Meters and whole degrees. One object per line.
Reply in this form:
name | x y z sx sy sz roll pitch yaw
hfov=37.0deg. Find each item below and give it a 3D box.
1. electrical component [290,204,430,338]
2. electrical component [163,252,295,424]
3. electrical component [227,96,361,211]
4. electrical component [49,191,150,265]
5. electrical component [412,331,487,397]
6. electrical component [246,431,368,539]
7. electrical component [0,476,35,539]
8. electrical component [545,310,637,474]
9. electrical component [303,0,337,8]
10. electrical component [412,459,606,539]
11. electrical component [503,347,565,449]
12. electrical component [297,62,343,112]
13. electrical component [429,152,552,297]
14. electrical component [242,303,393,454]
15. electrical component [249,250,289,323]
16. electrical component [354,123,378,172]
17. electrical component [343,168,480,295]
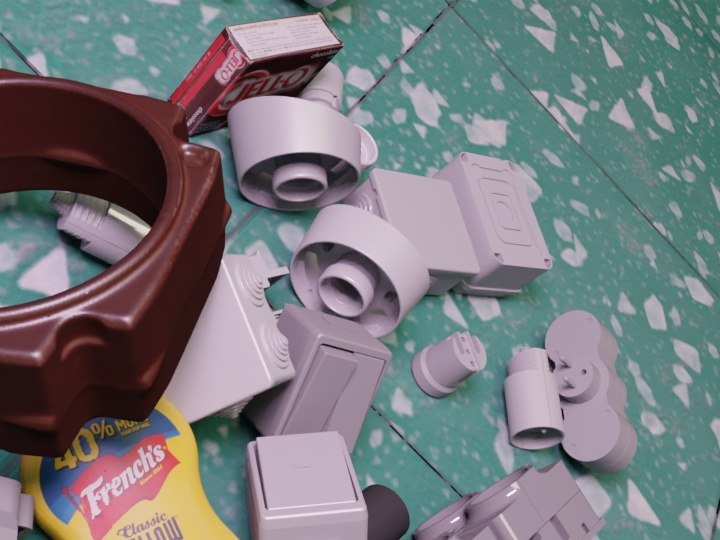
electrical component | 0.000 0.000 0.779 0.099 0.099 0.064 44 48 -9
electrical component | -0.097 0.044 0.652 0.099 0.100 0.048 67 17 7
electrical component | -0.048 -0.087 0.797 0.099 0.099 0.064 13 60 -36
electrical component | -0.160 -0.028 0.690 0.081 0.043 0.043 29 46 -25
electrical component | 0.069 0.071 0.827 0.040 0.046 0.040 23 49 -29
electrical component | -0.032 0.141 0.629 0.062 0.061 0.096 -3 24 -11
electrical component | -0.200 0.134 0.525 0.078 0.058 0.057 27 45 -41
electrical component | 0.185 0.095 0.897 0.074 0.052 0.138 37 39 -45
electrical component | -0.025 -0.283 0.951 0.060 0.108 0.108 32 44 -31
electrical component | 0.062 0.194 0.687 0.186 0.105 0.060 -25 80 -49
electrical component | 0.139 0.100 0.873 0.043 0.043 0.081 21 49 -31
electrical component | -0.035 -0.137 0.885 0.040 0.040 0.078 26 48 -27
electrical component | 0.107 -0.037 0.931 0.078 0.057 0.113 5 59 -40
electrical component | -0.030 0.080 0.697 0.062 0.096 0.061 18 10 -33
electrical component | -0.084 0.026 0.723 0.081 0.042 0.063 -13 73 -46
electrical component | -0.015 -0.090 0.865 0.040 0.046 0.040 24 48 -29
electrical component | 0.040 -0.028 0.869 0.100 0.048 0.099 6 58 -40
